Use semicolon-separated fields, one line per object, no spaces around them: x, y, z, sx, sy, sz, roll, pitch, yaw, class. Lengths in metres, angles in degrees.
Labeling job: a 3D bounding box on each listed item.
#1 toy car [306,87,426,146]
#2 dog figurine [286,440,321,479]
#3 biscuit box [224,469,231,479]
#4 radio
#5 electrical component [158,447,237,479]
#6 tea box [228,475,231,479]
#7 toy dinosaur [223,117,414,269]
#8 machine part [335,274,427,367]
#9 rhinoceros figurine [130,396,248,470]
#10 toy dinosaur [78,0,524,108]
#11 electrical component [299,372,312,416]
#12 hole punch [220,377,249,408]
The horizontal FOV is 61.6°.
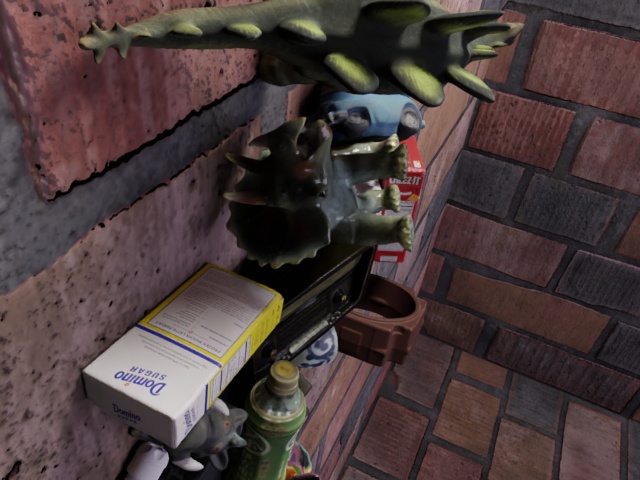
0.051;-0.171;0.694;0.161;0.109;0.103;-6;85;-38;toy car
-0.060;0.400;0.919;0.191;0.108;0.219;-60;179;-43;dog figurine
-0.153;0.388;0.786;0.203;0.063;0.059;-59;162;-31;biscuit box
-0.030;0.077;0.680;0.229;0.073;0.131;-32;144;-36;radio
-0.154;0.288;0.672;0.115;0.058;0.134;-56;159;-33;electrical component
-0.053;0.382;0.707;0.068;0.170;0.098;-47;142;-46;tea box
0.004;-0.056;0.628;0.405;0.192;0.131;-64;153;-82;toy dinosaur
0.090;0.137;1.014;0.201;0.201;0.087;-34;139;-63;machine part
-0.126;0.189;0.544;0.073;0.112;0.190;-61;170;-18;rhinoceros figurine
0.032;-0.172;0.458;0.471;0.199;0.104;-15;119;-30;toy dinosaur
-0.056;0.248;0.876;0.078;0.102;0.045;-56;165;-12;electrical component
-0.084;0.203;0.743;0.116;0.092;0.142;-53;154;-54;hole punch
